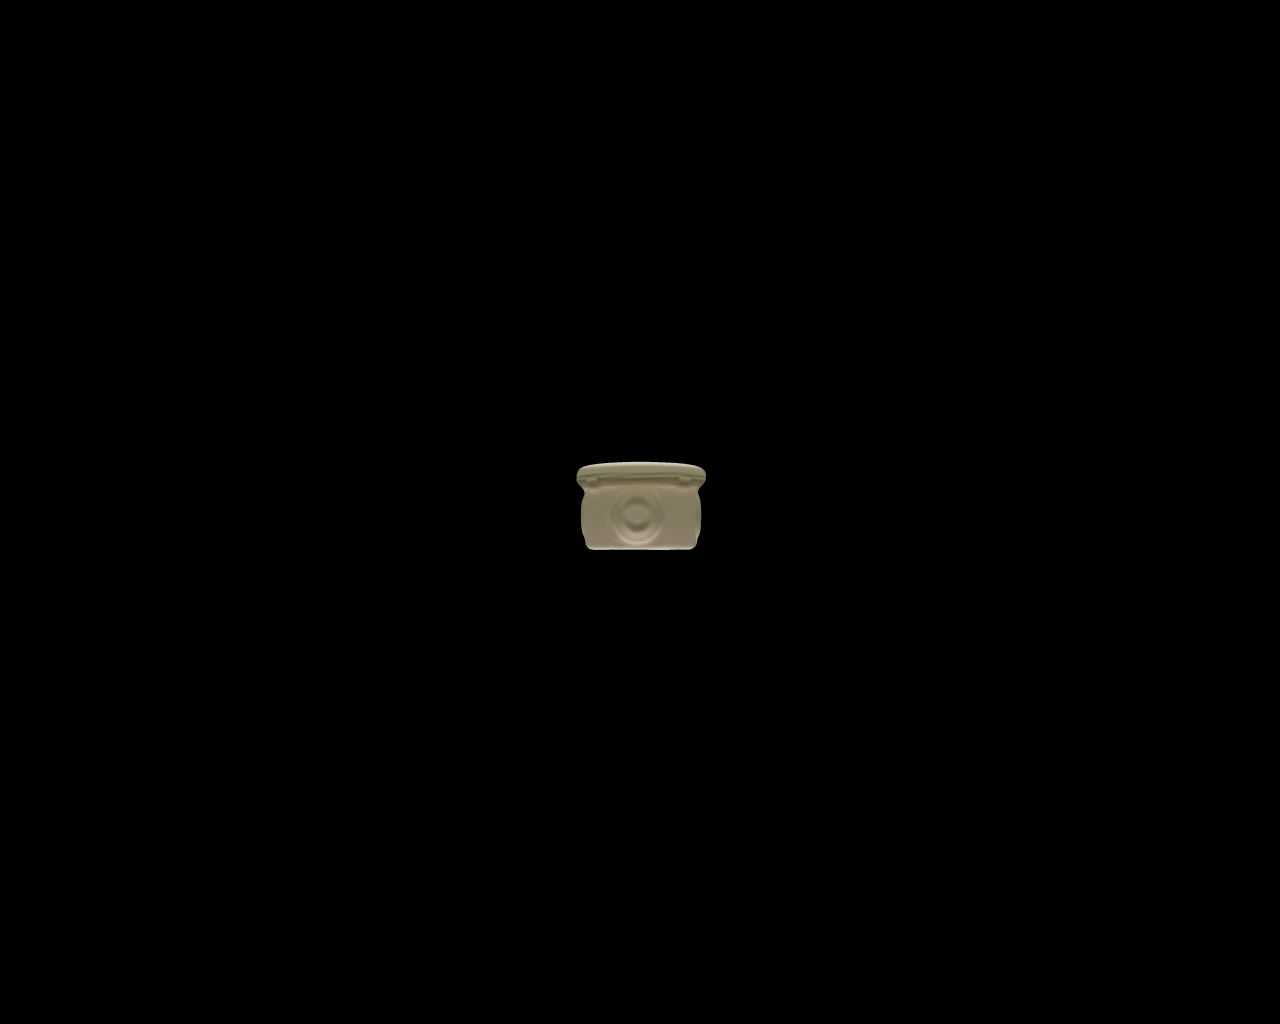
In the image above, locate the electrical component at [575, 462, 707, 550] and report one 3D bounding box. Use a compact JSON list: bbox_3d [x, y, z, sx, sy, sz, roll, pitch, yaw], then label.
[{"bbox_3d":[0.001,-0.003,0.650,0.080,0.051,0.080,0,-2,0],"label":"electrical component"}]
